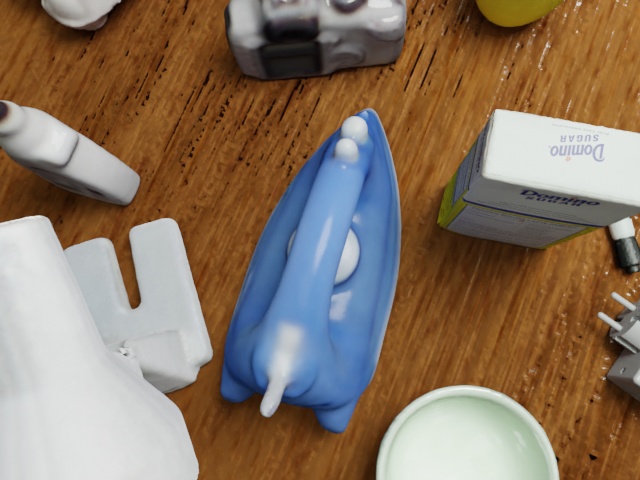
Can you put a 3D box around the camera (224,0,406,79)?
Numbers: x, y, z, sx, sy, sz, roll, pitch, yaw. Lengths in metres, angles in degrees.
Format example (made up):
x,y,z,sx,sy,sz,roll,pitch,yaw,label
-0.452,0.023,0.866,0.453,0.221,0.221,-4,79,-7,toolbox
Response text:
x,y,z,sx,sy,sz,roll,pitch,yaw,label
-0.007,-0.215,0.462,0.143,0.101,0.137,-6,80,2,camera

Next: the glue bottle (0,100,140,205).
x,y,z,sx,sy,sz,roll,pitch,yaw,label
-0.193,-0.067,0.407,0.078,0.173,0.037,18,81,6,glue bottle

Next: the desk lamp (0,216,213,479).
x,y,z,sx,sy,sz,roll,pitch,yaw,label
-0.146,0.075,0.360,0.118,0.213,0.203,-18,80,0,desk lamp

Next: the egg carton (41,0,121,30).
x,y,z,sx,sy,sz,roll,pitch,yaw,label
-0.192,-0.257,0.492,0.107,0.069,0.150,39,84,8,egg carton

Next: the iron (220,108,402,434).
x,y,z,sx,sy,sz,roll,pitch,yaw,label
0.004,0.001,0.403,0.118,0.141,0.258,14,81,5,iron
